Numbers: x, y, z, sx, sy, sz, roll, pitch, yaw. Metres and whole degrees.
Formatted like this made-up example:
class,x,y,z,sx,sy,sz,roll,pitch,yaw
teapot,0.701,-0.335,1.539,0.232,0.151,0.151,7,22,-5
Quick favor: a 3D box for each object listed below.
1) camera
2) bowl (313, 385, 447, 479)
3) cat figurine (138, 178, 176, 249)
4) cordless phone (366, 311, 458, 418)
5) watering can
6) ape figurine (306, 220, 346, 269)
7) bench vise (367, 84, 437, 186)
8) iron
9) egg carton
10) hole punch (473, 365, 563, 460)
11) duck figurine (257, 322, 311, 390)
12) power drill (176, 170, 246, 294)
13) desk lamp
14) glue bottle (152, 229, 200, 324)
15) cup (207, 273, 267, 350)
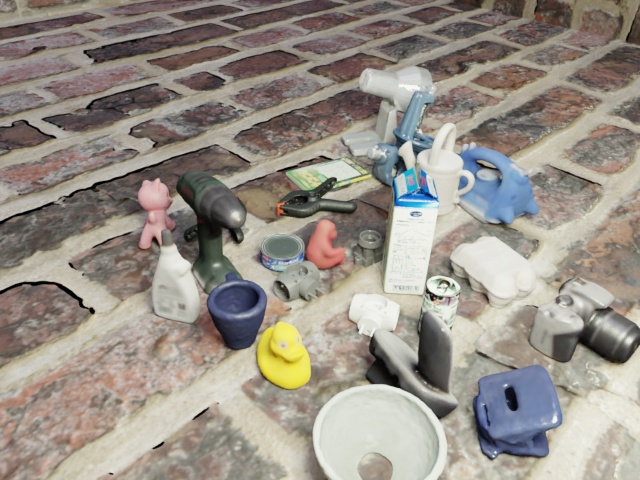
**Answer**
class,x,y,z,sx,sy,sz,roll,pitch,yaw
camera,0.434,0.135,0.918,0.143,0.101,0.136,-24,44,-33
bowl,0.072,0.270,0.723,0.167,0.075,0.167,2,35,-1
cat figurine,-0.323,-0.062,1.121,0.067,0.118,0.127,-3,36,-8
cordless phone,0.134,0.151,0.798,0.094,0.185,0.147,-18,40,-27
watering can,0.249,-0.161,1.239,0.172,0.194,0.101,11,36,11
ape figurine,0.010,0.004,1.076,0.076,0.092,0.077,-11,38,-19
bench vise,0.209,-0.239,1.322,0.121,0.220,0.208,26,41,29
iron,0.365,-0.143,1.268,0.119,0.141,0.257,-18,41,-27
egg carton,0.316,0.055,1.047,0.107,0.069,0.150,-17,40,-26
hole punch,0.264,0.230,0.779,0.101,0.091,0.108,4,35,1
duck figurine,-0.054,0.160,0.858,0.078,0.086,0.104,-18,40,-27
power drill,-0.181,-0.014,0.987,0.076,0.208,0.228,-18,41,-27
desk lamp,0.171,-0.336,1.462,0.203,0.214,0.117,-10,37,-18
glue bottle,-0.235,0.055,0.915,0.078,0.173,0.037,12,36,12
cup,-0.132,0.116,0.905,0.092,0.095,0.117,-8,37,-16
